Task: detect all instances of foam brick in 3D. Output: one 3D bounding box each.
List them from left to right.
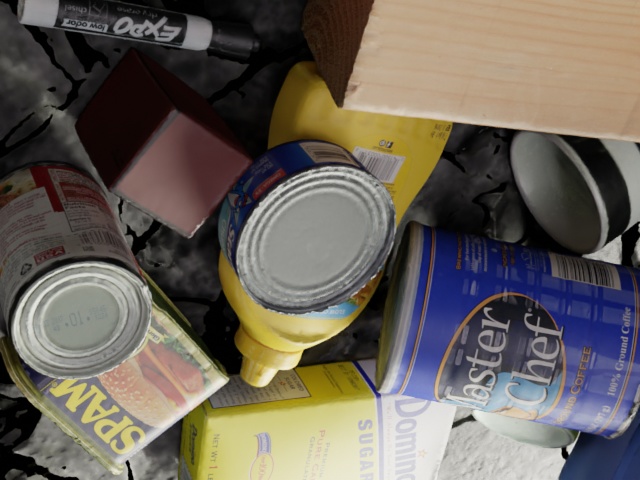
[{"bbox_3d":[-0.079,-0.048,0.525,0.051,0.078,0.053,33,103,-38],"label":"foam brick"}]

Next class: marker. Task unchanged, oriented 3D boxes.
[{"bbox_3d":[-0.086,-0.106,0.523,0.120,0.020,0.020,5,117,-27],"label":"marker"}]

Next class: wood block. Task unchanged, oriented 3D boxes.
[{"bbox_3d":[0.106,-0.114,0.541,0.205,0.090,0.091,4,127,-20],"label":"wood block"}]

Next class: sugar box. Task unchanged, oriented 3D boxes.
[{"bbox_3d":[-0.001,0.128,0.687,0.176,0.048,0.093,-3,120,-22],"label":"sugar box"}]

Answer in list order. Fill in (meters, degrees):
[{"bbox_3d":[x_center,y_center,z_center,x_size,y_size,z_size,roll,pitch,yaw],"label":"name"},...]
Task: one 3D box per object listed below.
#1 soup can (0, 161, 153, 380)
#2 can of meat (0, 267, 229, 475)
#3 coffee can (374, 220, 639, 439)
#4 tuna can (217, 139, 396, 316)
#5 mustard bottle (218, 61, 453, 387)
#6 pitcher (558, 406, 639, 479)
[{"bbox_3d":[-0.126,0.013,0.525,0.068,0.102,0.068,-12,123,-19],"label":"soup can"},{"bbox_3d":[-0.112,0.068,0.595,0.084,0.057,0.102,-38,128,-3],"label":"can of meat"},{"bbox_3d":[0.110,0.052,0.624,0.140,0.102,0.103,11,117,0],"label":"coffee can"},{"bbox_3d":[-0.007,-0.006,0.533,0.086,0.034,0.086,-13,126,-19],"label":"tuna can"},{"bbox_3d":[-0.004,0.001,0.600,0.096,0.058,0.192,9,115,-34],"label":"mustard bottle"},{"bbox_3d":[0.237,0.096,0.662,0.145,0.149,0.243,5,123,-6],"label":"pitcher"}]
